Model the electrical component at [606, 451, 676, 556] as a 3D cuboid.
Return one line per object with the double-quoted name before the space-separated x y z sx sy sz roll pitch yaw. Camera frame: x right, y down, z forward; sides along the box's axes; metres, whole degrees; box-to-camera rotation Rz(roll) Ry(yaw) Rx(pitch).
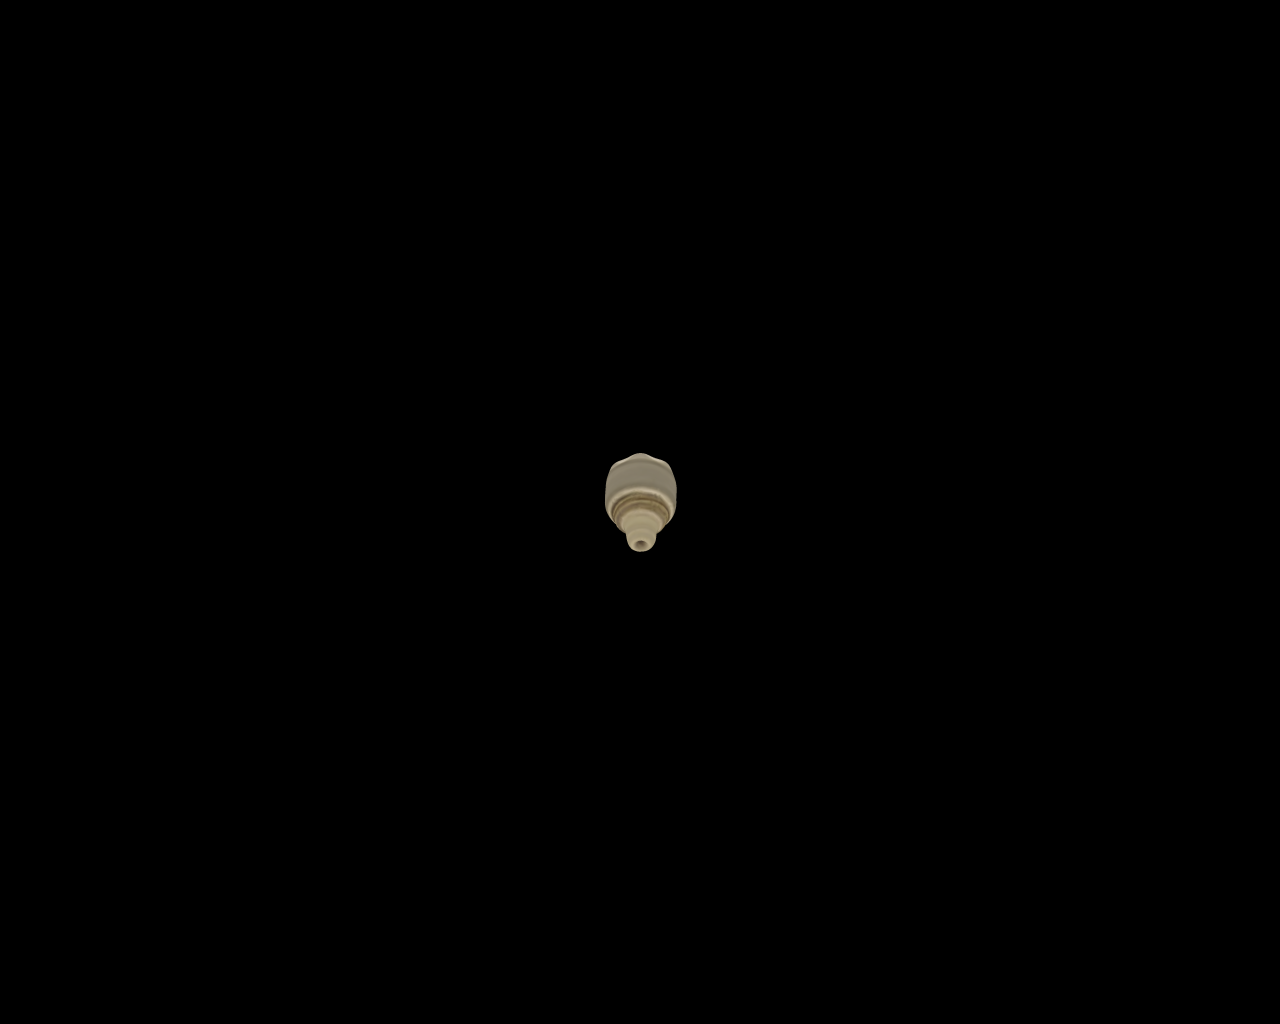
"electrical component" 0.001 -0.003 0.650 0.043 0.062 0.043 0 -42 0
